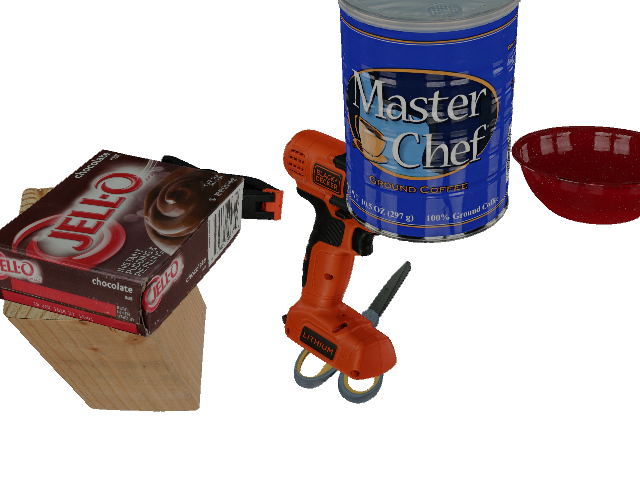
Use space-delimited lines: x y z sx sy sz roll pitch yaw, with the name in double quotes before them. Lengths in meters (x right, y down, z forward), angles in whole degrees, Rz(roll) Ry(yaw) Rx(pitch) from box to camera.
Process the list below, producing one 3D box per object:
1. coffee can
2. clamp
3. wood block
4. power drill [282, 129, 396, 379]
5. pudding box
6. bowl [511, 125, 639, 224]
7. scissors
"coffee can" 0.064 -0.085 0.634 0.103 0.140 0.103 -2 33 1
"clamp" -0.120 -0.046 1.006 0.172 0.039 0.120 13 26 32
"wood block" -0.142 0.050 0.752 0.090 0.091 0.206 0 -24 4
"power drill" 0.035 0.016 0.881 0.057 0.188 0.185 -13 29 -39
"pudding box" -0.102 -0.002 0.551 0.090 0.039 0.113 13 31 17
"bowl" 0.260 -0.058 1.003 0.162 0.055 0.162 -1 25 0
"scissors" 0.059 0.096 1.091 0.096 0.016 0.201 36 54 29
